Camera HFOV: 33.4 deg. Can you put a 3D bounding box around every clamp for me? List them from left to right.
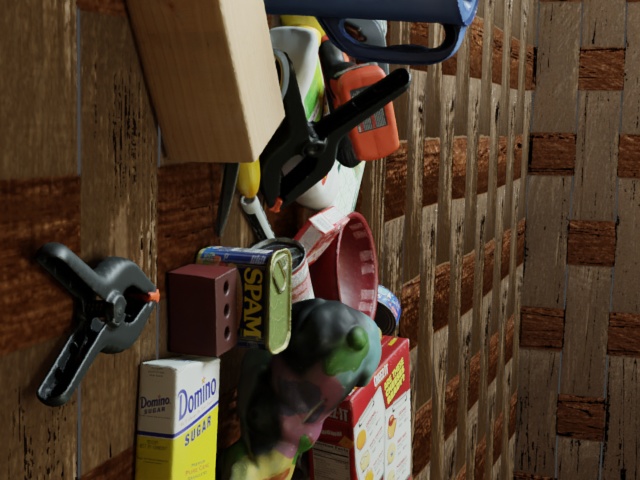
[{"bbox_3d":[-0.176,0.046,0.839,0.171,0.039,0.120,-46,142,-69],"label":"clamp"},{"bbox_3d":[-0.002,-0.112,1.134,0.036,0.164,0.210,64,-37,35],"label":"clamp"}]

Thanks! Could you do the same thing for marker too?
[{"bbox_3d":[-0.062,-0.010,1.183,0.121,0.020,0.020,68,32,-52],"label":"marker"}]

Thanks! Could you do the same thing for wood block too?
[{"bbox_3d":[-0.101,-0.178,0.933,0.090,0.090,0.206,-62,149,-49],"label":"wood block"}]

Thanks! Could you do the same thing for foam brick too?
[{"bbox_3d":[-0.111,0.065,1.009,0.053,0.051,0.078,-28,119,-68],"label":"foam brick"}]

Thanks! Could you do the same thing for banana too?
[{"bbox_3d":[-0.080,-0.133,1.081,0.069,0.037,0.198,-38,129,-66],"label":"banana"}]

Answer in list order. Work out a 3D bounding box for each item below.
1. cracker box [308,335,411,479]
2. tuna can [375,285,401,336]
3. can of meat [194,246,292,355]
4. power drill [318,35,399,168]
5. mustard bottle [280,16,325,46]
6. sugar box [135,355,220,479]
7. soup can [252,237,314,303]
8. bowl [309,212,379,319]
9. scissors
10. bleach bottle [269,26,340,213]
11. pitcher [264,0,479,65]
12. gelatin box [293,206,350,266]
[{"bbox_3d":[0.048,0.242,1.287,0.164,0.072,0.214,-37,129,-55],"label":"cracker box"},{"bbox_3d":[0.068,0.100,1.477,0.033,0.086,0.086,-66,152,-47],"label":"tuna can"},{"bbox_3d":[-0.076,0.057,1.056,0.057,0.084,0.102,-19,112,-69],"label":"can of meat"},{"bbox_3d":[0.036,-0.153,1.256,0.188,0.057,0.184,-129,-159,-66],"label":"power drill"},{"bbox_3d":[-0.009,-0.294,1.225,0.096,0.058,0.191,42,55,-64],"label":"mustard bottle"},{"bbox_3d":[-0.131,0.198,0.985,0.093,0.048,0.176,2,93,-70],"label":"sugar box"},{"bbox_3d":[-0.041,0.057,1.182,0.068,0.069,0.102,-65,152,-46],"label":"soup can"},{"bbox_3d":[0.026,0.045,1.375,0.162,0.055,0.162,-4,90,-69],"label":"bowl"},{"bbox_3d":[-0.096,-0.106,1.048,0.202,0.096,0.016,-60,172,25],"label":"scissors"},{"bbox_3d":[-0.018,-0.121,1.229,0.251,0.068,0.102,70,31,-53],"label":"bleach bottle"},{"bbox_3d":[0.040,-0.275,1.087,0.145,0.243,0.149,61,38,-57],"label":"pitcher"},{"bbox_3d":[-0.008,0.002,1.267,0.073,0.030,0.089,-51,172,23],"label":"gelatin box"}]
